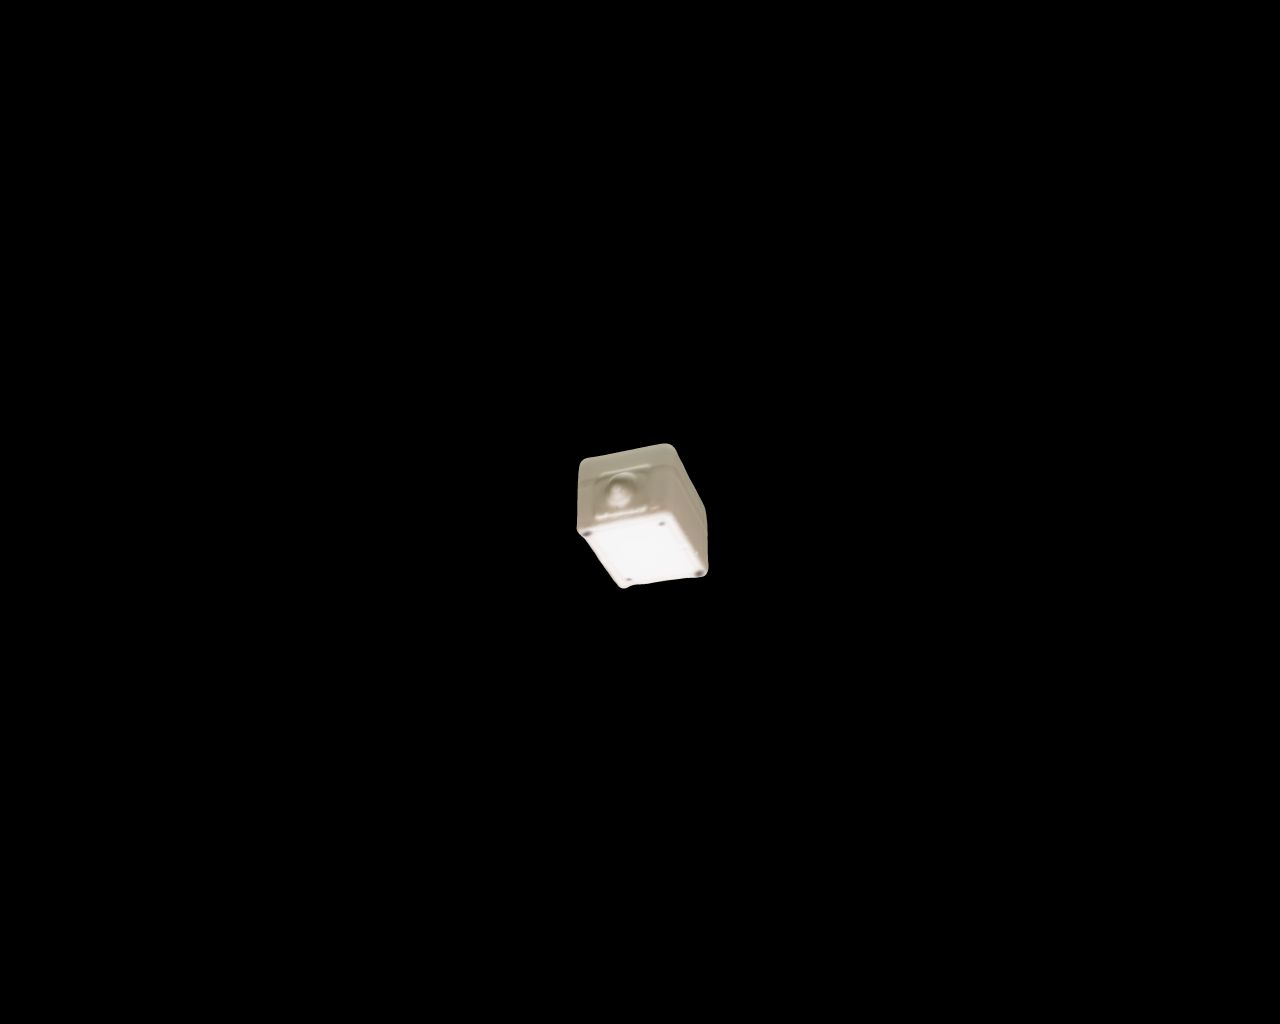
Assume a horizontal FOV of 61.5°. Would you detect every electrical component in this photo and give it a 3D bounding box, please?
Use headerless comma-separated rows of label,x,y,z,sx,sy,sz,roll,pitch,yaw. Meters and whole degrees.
electrical component,0.001,-0.003,0.650,0.062,0.061,0.096,-10,-34,15
